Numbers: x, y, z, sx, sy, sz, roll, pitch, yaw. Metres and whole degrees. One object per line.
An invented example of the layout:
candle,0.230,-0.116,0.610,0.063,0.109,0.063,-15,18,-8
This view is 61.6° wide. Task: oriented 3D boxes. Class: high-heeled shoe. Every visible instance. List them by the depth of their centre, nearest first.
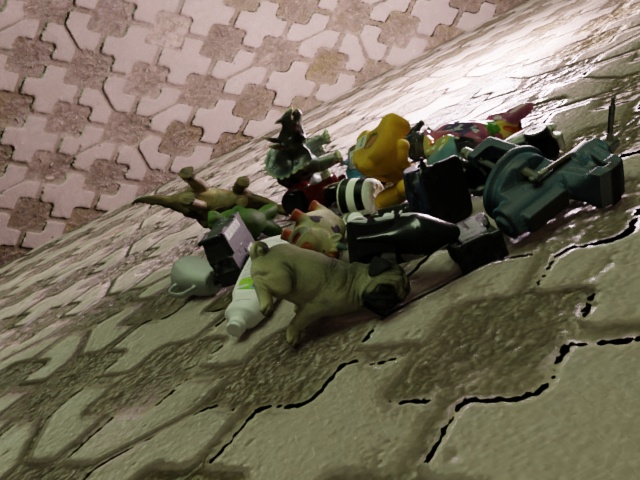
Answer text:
high-heeled shoe,0.118,0.004,0.831,0.145,0.086,0.248,-5,-5,-1

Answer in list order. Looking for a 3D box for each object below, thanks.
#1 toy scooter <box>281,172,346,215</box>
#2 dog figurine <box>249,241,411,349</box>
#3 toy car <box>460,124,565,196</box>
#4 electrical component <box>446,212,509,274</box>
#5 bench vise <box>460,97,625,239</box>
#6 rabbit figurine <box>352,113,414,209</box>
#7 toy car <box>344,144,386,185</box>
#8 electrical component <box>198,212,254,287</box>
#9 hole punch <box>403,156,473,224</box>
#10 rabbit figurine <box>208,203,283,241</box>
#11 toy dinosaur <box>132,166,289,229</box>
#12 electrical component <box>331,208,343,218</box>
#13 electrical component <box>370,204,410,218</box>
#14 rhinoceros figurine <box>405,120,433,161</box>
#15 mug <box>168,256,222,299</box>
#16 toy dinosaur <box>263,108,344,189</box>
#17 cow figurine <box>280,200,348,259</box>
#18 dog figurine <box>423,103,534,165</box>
toy scooter,-0.001,-0.120,1.314,0.184,0.075,0.135,-12,23,29
dog figurine,0.013,0.045,0.762,0.191,0.172,0.121,-27,30,19
toy car,0.332,-0.141,0.956,0.202,0.073,0.056,-22,21,12
electrical component,0.221,-0.003,0.793,0.075,0.047,0.119,-23,22,9
bench vise,0.315,-0.109,0.807,0.223,0.128,0.241,-45,39,-2
rabbit figurine,0.157,-0.139,1.052,0.122,0.173,0.162,-31,37,39
toy car,0.105,-0.182,1.290,0.109,0.102,0.162,-19,20,14
electrical component,-0.172,0.028,1.067,0.058,0.134,0.115,-19,19,22
hole punch,0.182,-0.074,0.904,0.116,0.142,0.092,-25,16,-41
rabbit figurine,-0.164,-0.024,1.222,0.159,0.121,0.170,-11,-2,-21
toy dinosaur,-0.302,-0.096,1.403,0.472,0.198,0.105,9,67,11
electrical component,0.029,-0.050,1.177,0.094,0.021,0.063,-6,27,44
electrical component,0.140,-0.040,0.993,0.102,0.045,0.078,-12,-4,28
rhinoceros figurine,0.229,-0.237,1.336,0.112,0.073,0.190,-37,21,4
mug,-0.259,0.083,1.123,0.107,0.080,0.109,4,30,41
toy dinosaur,-0.056,-0.188,1.384,0.192,0.131,0.404,-19,-12,-10
cow figurine,-0.002,-0.003,0.988,0.085,0.127,0.195,-66,-10,19
dog figurine,0.318,-0.190,1.054,0.219,0.108,0.191,-17,21,18
